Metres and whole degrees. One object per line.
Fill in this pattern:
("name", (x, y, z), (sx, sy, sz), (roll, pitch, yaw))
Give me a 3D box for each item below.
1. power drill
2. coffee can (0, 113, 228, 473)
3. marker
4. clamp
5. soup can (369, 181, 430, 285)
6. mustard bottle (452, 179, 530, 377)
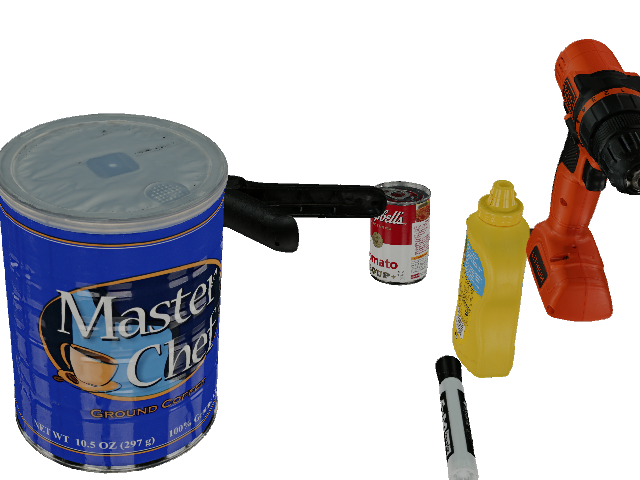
("power drill", (0.203, -0.034, 0.793), (0.057, 0.188, 0.184), (3, 35, -2))
("coffee can", (-0.098, 0.024, 0.510), (0.103, 0.140, 0.103), (4, 32, -3))
("marker", (0.092, 0.119, 0.726), (0.020, 0.020, 0.121), (0, 32, 1))
("clamp", (-0.071, -0.028, 0.799), (0.210, 0.036, 0.164), (7, 13, 18))
("soup can", (0.090, -0.009, 1.215), (0.068, 0.102, 0.068), (0, 24, 0))
("mustard bottle", (0.162, 0.030, 1.011), (0.058, 0.192, 0.096), (-1, 33, -4))
